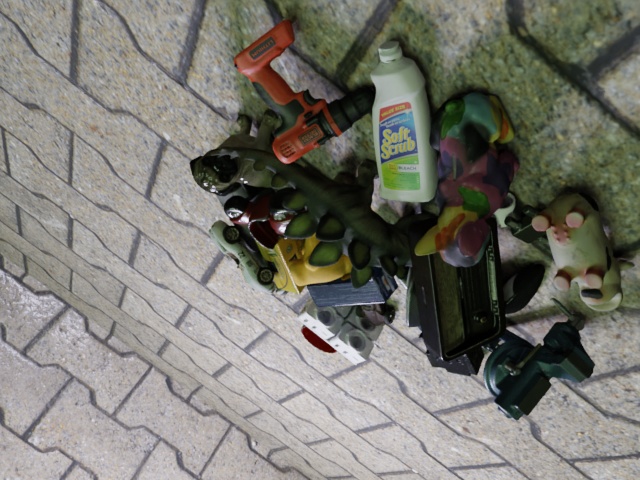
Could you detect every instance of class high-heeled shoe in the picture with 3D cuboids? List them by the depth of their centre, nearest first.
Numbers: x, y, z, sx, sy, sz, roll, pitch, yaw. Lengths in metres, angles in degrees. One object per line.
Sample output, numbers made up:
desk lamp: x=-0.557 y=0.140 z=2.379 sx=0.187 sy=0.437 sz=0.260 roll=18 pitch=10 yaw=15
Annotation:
high-heeled shoe: x=0.301 y=0.087 z=1.008 sx=0.145 sy=0.086 sz=0.248 roll=58 pitch=133 yaw=30

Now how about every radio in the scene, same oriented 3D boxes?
radio: x=0.228 y=0.071 z=0.883 sx=0.073 sy=0.131 sz=0.229 roll=-139 pitch=35 yaw=-64

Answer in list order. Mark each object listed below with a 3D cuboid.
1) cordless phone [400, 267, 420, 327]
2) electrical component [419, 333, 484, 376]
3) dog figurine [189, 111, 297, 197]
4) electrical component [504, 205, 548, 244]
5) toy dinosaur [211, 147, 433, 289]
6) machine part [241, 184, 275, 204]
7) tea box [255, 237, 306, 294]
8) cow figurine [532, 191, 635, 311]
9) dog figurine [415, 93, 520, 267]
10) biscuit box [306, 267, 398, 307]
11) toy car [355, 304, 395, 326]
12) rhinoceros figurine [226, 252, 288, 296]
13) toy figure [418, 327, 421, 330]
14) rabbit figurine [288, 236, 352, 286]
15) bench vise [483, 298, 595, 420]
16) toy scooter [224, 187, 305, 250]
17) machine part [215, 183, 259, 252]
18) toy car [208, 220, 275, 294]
cordless phone: x=0.150 y=0.059 z=1.010 sx=0.089 sy=0.147 sz=0.184 roll=-39 pitch=101 yaw=24
electrical component: x=0.296 y=0.245 z=1.190 sx=0.115 sy=0.058 sz=0.134 roll=2 pitch=134 yaw=42
dog figurine: x=-0.136 y=-0.121 z=0.983 sx=0.121 sy=0.190 sz=0.172 roll=-10 pitch=128 yaw=47
electrical component: x=0.335 y=-0.022 z=0.835 sx=0.094 sy=0.021 sz=0.063 roll=24 pitch=139 yaw=-26
toy dinosaur: x=0.042 y=-0.044 z=0.921 sx=0.471 sy=0.198 sz=0.105 roll=35 pitch=143 yaw=-3
machine part: x=-0.143 y=-0.122 z=1.101 sx=0.138 sy=0.084 sz=0.039 roll=61 pitch=159 yaw=-17
tea box: x=-0.070 y=0.028 z=1.196 sx=0.068 sy=0.098 sz=0.169 roll=13 pitch=143 yaw=30
cow figurine: x=0.391 y=0.019 z=0.790 sx=0.086 sy=0.127 sz=0.194 roll=-12 pitch=111 yaw=47
dog figurine: x=0.195 y=-0.072 z=0.738 sx=0.109 sy=0.219 sz=0.191 roll=1 pitch=135 yaw=35
biscuit box: x=0.062 y=0.096 z=1.128 sx=0.203 sy=0.059 sz=0.062 roll=-10 pitch=114 yaw=45
toy car: x=0.107 y=0.123 z=1.205 sx=0.089 sy=0.053 sz=0.201 roll=13 pitch=142 yaw=33
rhinoceros figurine: x=-0.142 y=0.060 z=1.329 sx=0.112 sy=0.073 sz=0.190 roll=-23 pitch=116 yaw=40
toy figure: x=0.276 y=0.174 z=1.115 sx=0.155 sy=0.058 sz=0.064 roll=0 pitch=111 yaw=45
rabbit figurine: x=-0.002 y=-0.003 z=1.091 sx=0.162 sy=0.122 sz=0.173 roll=-5 pitch=111 yaw=41
bench vise: x=0.375 y=0.209 z=1.001 sx=0.129 sy=0.223 sz=0.241 roll=27 pitch=-178 yaw=-19
toy scooter: x=-0.087 y=-0.033 z=1.040 sx=0.184 sy=0.075 sz=0.135 roll=-2 pitch=136 yaw=28
machine part: x=-0.161 y=-0.058 z=1.185 sx=0.079 sy=0.079 sz=0.242 roll=6 pitch=136 yaw=36
toy car: x=-0.169 y=0.041 z=1.185 sx=0.201 sy=0.056 sz=0.073 roll=52 pitch=161 yaw=-6
